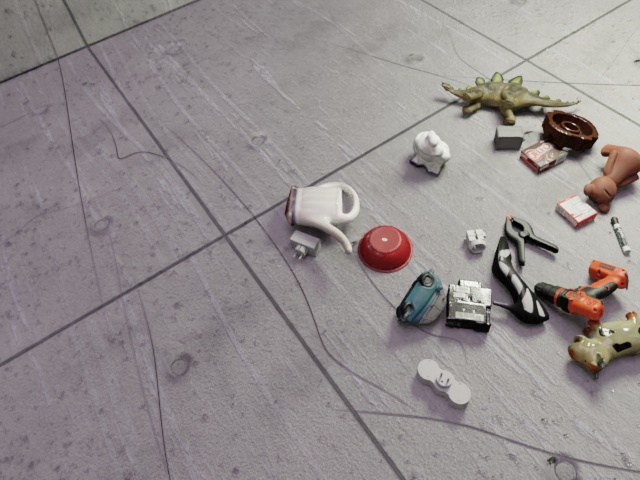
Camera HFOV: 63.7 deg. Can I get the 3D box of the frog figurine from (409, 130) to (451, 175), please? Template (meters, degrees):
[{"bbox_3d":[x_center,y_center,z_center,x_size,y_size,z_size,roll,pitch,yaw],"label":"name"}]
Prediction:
[{"bbox_3d":[0.356,-0.300,1.641,0.123,0.140,0.155,-25,-36,-14],"label":"frog figurine"}]

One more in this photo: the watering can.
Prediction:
[{"bbox_3d":[0.005,-0.077,1.527,0.224,0.101,0.356,0,36,5],"label":"watering can"}]
